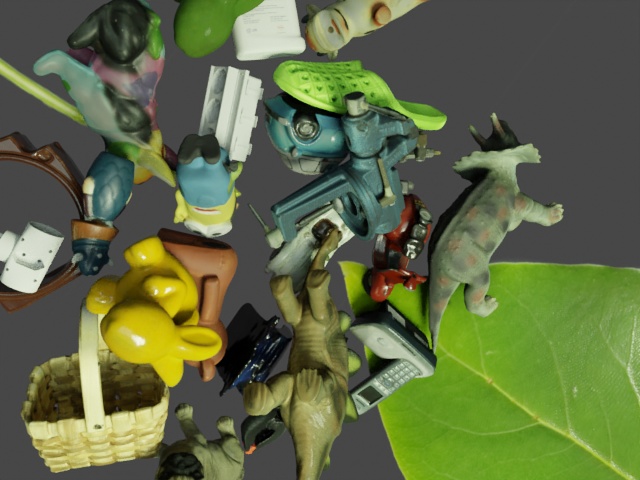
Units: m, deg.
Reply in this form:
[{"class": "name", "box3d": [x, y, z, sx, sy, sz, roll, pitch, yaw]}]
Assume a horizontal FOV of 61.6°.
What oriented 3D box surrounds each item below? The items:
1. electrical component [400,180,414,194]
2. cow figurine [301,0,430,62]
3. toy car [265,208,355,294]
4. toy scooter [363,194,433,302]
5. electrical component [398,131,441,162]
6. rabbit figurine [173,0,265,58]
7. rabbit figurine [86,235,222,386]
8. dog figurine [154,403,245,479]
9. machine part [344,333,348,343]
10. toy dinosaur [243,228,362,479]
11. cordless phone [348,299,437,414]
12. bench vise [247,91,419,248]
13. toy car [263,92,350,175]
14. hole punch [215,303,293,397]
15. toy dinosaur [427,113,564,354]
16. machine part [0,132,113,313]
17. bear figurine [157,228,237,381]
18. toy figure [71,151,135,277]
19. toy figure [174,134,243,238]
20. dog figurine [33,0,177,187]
[{"class": "electrical component", "box3d": [0.112, -0.086, 0.852, 0.094, 0.063, 0.021, 0, 100, -17]}, {"class": "cow figurine", "box3d": [0.056, -0.330, 0.772, 0.195, 0.127, 0.085, -38, 109, -21]}, {"class": "toy car", "box3d": [-0.002, -0.003, 0.839, 0.073, 0.056, 0.201, 43, 86, -19]}, {"class": "toy scooter", "box3d": [0.131, 0.018, 0.840, 0.075, 0.135, 0.183, 20, 93, -17]}, {"class": "electrical component", "box3d": [0.135, -0.141, 0.828, 0.078, 0.102, 0.045, -18, 100, -15]}, {"class": "rabbit figurine", "box3d": [-0.140, -0.311, 0.668, 0.159, 0.121, 0.170, -13, 81, 12]}, {"class": "rabbit figurine", "box3d": [-0.201, 0.096, 0.624, 0.122, 0.173, 0.162, -36, 103, 0]}, {"class": "dog figurine", "box3d": [-0.169, 0.349, 0.787, 0.172, 0.191, 0.121, 24, 93, -21]}, {"class": "machine part", "box3d": [0.008, 0.195, 0.883, 0.084, 0.039, 0.138, -6, 105, -3]}, {"class": "toy dinosaur", "box3d": [-0.007, 0.207, 0.736, 0.198, 0.105, 0.471, 44, 51, -54]}, {"class": "cordless phone", "box3d": [0.086, 0.204, 0.899, 0.146, 0.089, 0.184, 42, 107, -17]}, {"class": "bench vise", "box3d": [0.027, -0.073, 0.723, 0.241, 0.129, 0.223, -30, 142, -13]}, {"class": "toy car", "box3d": [-0.012, -0.149, 0.793, 0.161, 0.109, 0.102, 4, 122, -29]}, {"class": "hole punch", "box3d": [-0.094, 0.174, 0.820, 0.092, 0.116, 0.142, 39, 88, -27]}, {"class": "toy dinosaur", "box3d": [0.243, -0.012, 0.860, 0.192, 0.131, 0.404, 32, 88, -25]}, {"class": "machine part", "box3d": [-0.399, -0.023, 0.705, 0.201, 0.087, 0.201, -31, 109, -9]}, {"class": "bear figurine", "box3d": [-0.189, 0.094, 0.775, 0.132, 0.120, 0.195, 12, 102, -14]}, {"class": "toy figure", "box3d": [-0.274, -0.032, 0.673, 0.064, 0.058, 0.154, 18, 88, -30]}, {"class": "toy figure", "box3d": [-0.149, -0.072, 0.726, 0.082, 0.180, 0.089, 24, 58, 10]}, {"class": "dog figurine", "box3d": [-0.240, -0.177, 0.708, 0.191, 0.108, 0.219, -34, 113, 10]}]
